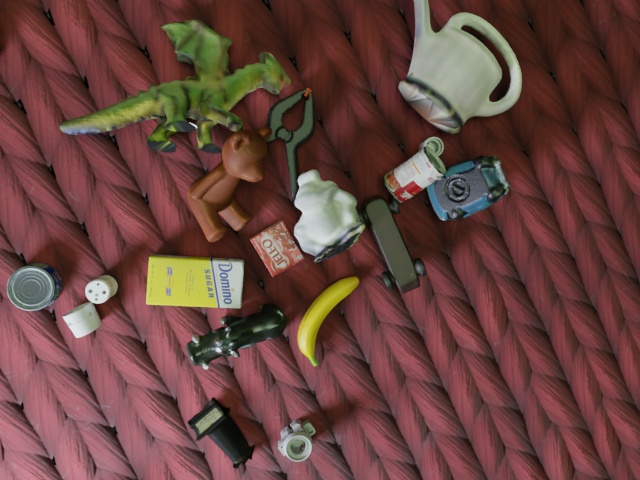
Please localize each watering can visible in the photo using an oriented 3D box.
[{"bbox_3d":[0.237,-0.356,1.004,0.346,0.104,0.225,39,88,-9],"label":"watering can"}]

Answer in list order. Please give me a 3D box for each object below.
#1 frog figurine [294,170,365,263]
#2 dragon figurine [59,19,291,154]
[{"bbox_3d":[0.003,-0.050,0.991,0.136,0.122,0.161,-39,72,20],"label":"frog figurine"},{"bbox_3d":[-0.256,-0.295,0.960,0.410,0.120,0.246,3,75,-10],"label":"dragon figurine"}]
